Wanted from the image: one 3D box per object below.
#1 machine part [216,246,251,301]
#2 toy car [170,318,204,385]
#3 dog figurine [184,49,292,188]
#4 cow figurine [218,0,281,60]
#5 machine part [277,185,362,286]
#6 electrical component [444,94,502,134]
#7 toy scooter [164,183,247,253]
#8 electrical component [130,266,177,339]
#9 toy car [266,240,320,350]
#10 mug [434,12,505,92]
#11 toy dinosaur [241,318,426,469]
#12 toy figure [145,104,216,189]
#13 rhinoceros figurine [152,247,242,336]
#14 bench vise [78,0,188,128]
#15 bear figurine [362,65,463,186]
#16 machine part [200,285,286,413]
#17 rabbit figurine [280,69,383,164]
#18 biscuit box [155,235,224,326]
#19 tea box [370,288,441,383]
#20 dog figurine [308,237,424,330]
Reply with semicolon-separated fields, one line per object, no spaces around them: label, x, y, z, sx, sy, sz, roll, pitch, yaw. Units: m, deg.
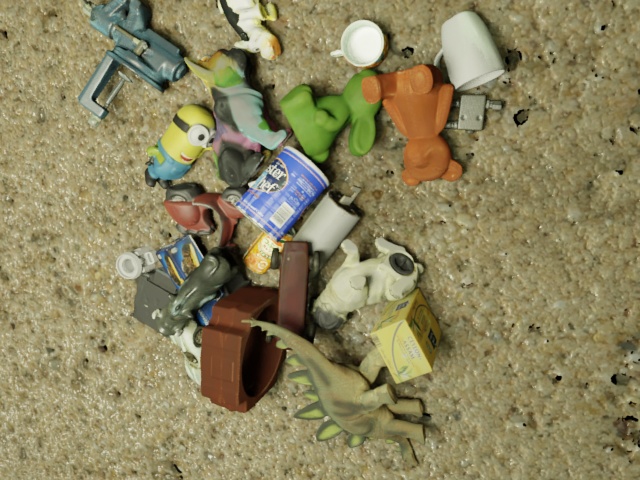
machine part;-0.176;0.078;1.036;0.039;0.084;0.138;10;127;38
toy car;-0.251;0.232;1.091;0.074;0.056;0.201;16;131;39
dog figurine;-0.163;-0.224;0.953;0.191;0.108;0.219;-43;94;17
cow figurine;-0.129;-0.388;0.936;0.098;0.068;0.167;-13;95;25
machine part;-0.002;-0.003;0.981;0.079;0.079;0.243;39;110;6
electrical component;0.250;-0.207;0.884;0.094;0.021;0.063;5;104;15
toy scooter;-0.215;-0.040;1.042;0.184;0.075;0.135;4;114;17
electrical component;-0.325;0.123;1.118;0.115;0.058;0.134;25;110;13
toy car;-0.047;0.098;0.951;0.089;0.053;0.202;3;102;1
mug;0.227;-0.295;0.849;0.110;0.081;0.107;-15;92;56
toy dinosaur;0.048;0.278;0.967;0.199;0.105;0.470;-25;116;20
toy figure;-0.271;-0.177;1.024;0.180;0.082;0.089;-40;90;24
rhinoceros figurine;-0.221;0.098;0.961;0.073;0.112;0.190;42;110;-7
bench vise;-0.375;-0.325;0.991;0.223;0.129;0.240;34;93;-11
bear figurine;0.154;-0.175;0.860;0.120;0.132;0.195;1;108;33
machine part;-0.139;0.197;1.002;0.087;0.201;0.200;10;106;21
rabbit figurine;0.037;-0.213;0.904;0.170;0.121;0.159;-28;97;6
biscuit box;-0.241;0.093;1.062;0.063;0.059;0.202;-15;108;50
tea box;0.152;0.158;0.920;0.068;0.169;0.098;-27;95;21
dog figurine;0.081;0.096;0.985;0.172;0.121;0.190;11;140;-12
